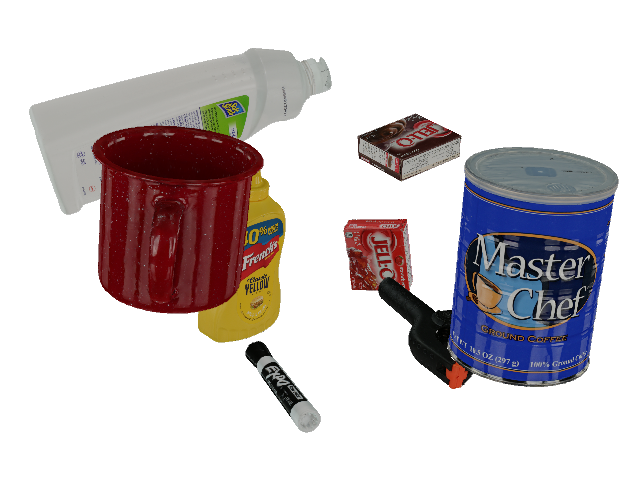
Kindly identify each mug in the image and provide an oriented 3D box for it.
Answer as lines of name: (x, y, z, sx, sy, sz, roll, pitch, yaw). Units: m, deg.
mug: (-0.081, -0.007, 0.587, 0.093, 0.081, 0.117, 5, 23, -7)

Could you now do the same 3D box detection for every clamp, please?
clamp: (0.135, 0.086, 1.080, 0.120, 0.039, 0.171, -8, 34, -9)

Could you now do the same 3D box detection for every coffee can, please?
coffee can: (0.146, 0.016, 0.747, 0.103, 0.140, 0.103, 2, 22, -1)

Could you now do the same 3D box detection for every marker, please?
marker: (-0.032, 0.111, 0.831, 0.020, 0.020, 0.121, 0, 21, -25)

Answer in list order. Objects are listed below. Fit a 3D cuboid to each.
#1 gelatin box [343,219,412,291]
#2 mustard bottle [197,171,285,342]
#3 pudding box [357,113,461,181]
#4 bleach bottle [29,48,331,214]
gelatin box: (0.070, 0.018, 1.291, 0.073, 0.089, 0.030, 1, 30, 16)
mustard bottle: (-0.080, 0.008, 1.118, 0.096, 0.192, 0.058, -18, 34, -40)
pudding box: (0.120, -0.127, 1.447, 0.113, 0.039, 0.090, -26, 39, -30)
bleach bottle: (-0.112, -0.103, 0.911, 0.250, 0.068, 0.102, -18, -31, -11)
